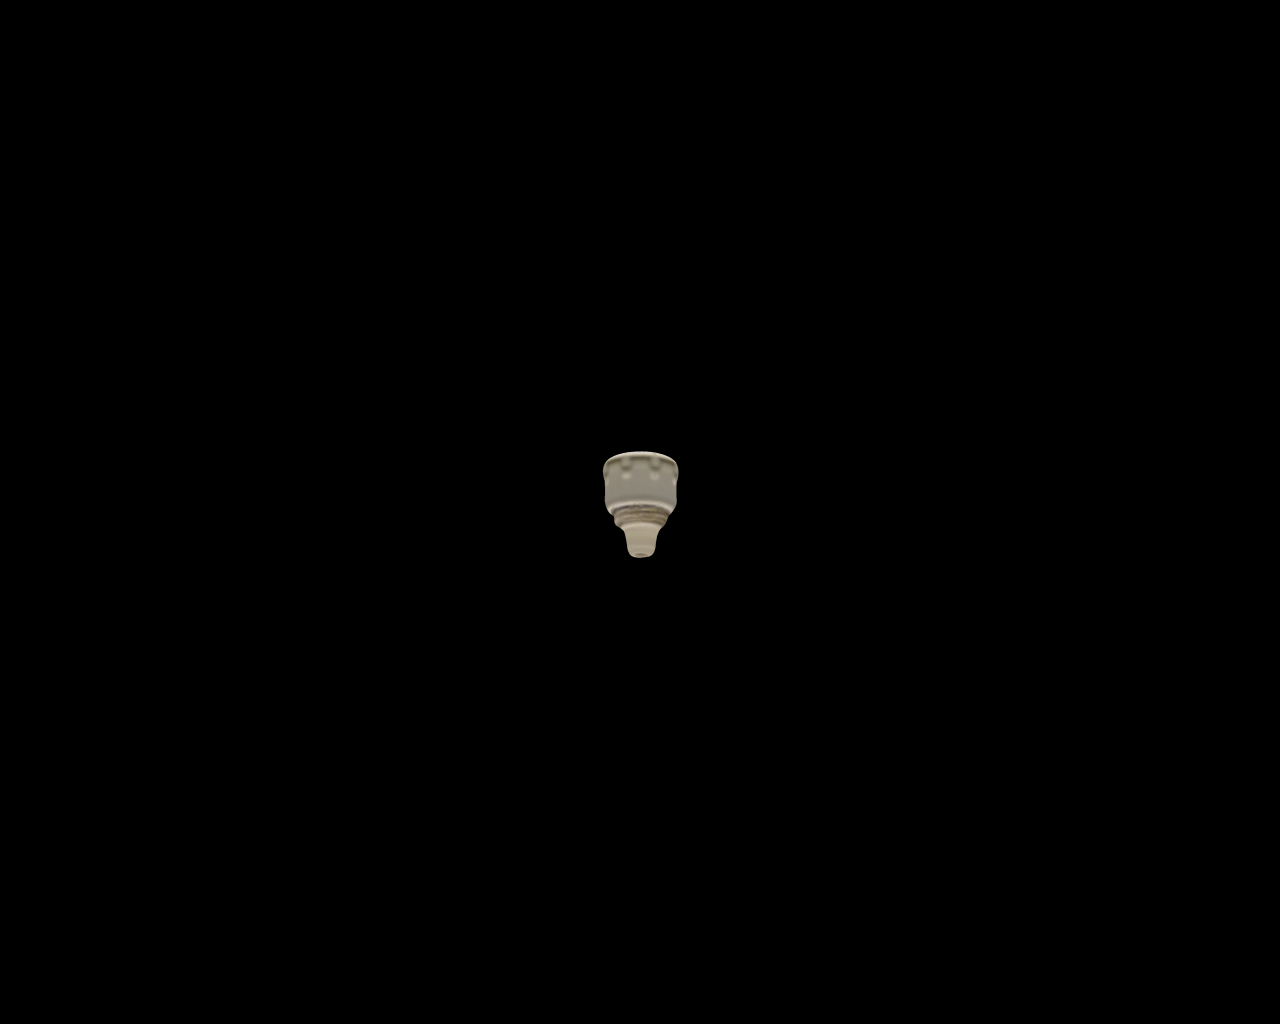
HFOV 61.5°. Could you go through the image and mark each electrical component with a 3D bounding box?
[{"bbox_3d":[0.001,-0.003,0.650,0.048,0.062,0.048,0,-15,0],"label":"electrical component"}]
